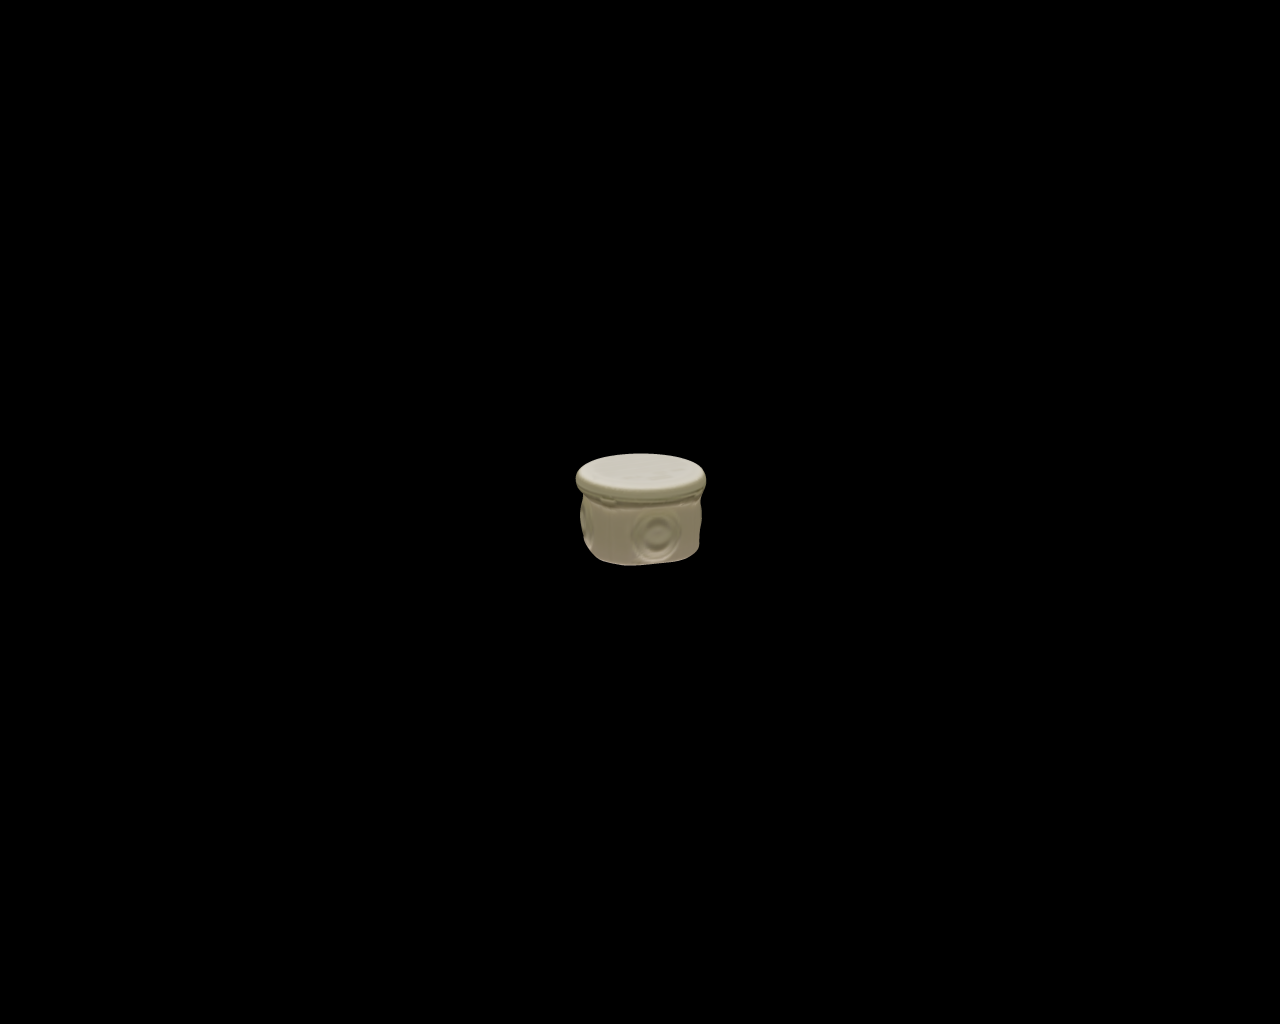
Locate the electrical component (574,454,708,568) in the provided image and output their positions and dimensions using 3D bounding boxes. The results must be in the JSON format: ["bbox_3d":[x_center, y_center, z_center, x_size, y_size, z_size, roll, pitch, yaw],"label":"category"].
[{"bbox_3d":[0.001,-0.003,0.650,0.080,0.051,0.080,0,18,0],"label":"electrical component"}]
